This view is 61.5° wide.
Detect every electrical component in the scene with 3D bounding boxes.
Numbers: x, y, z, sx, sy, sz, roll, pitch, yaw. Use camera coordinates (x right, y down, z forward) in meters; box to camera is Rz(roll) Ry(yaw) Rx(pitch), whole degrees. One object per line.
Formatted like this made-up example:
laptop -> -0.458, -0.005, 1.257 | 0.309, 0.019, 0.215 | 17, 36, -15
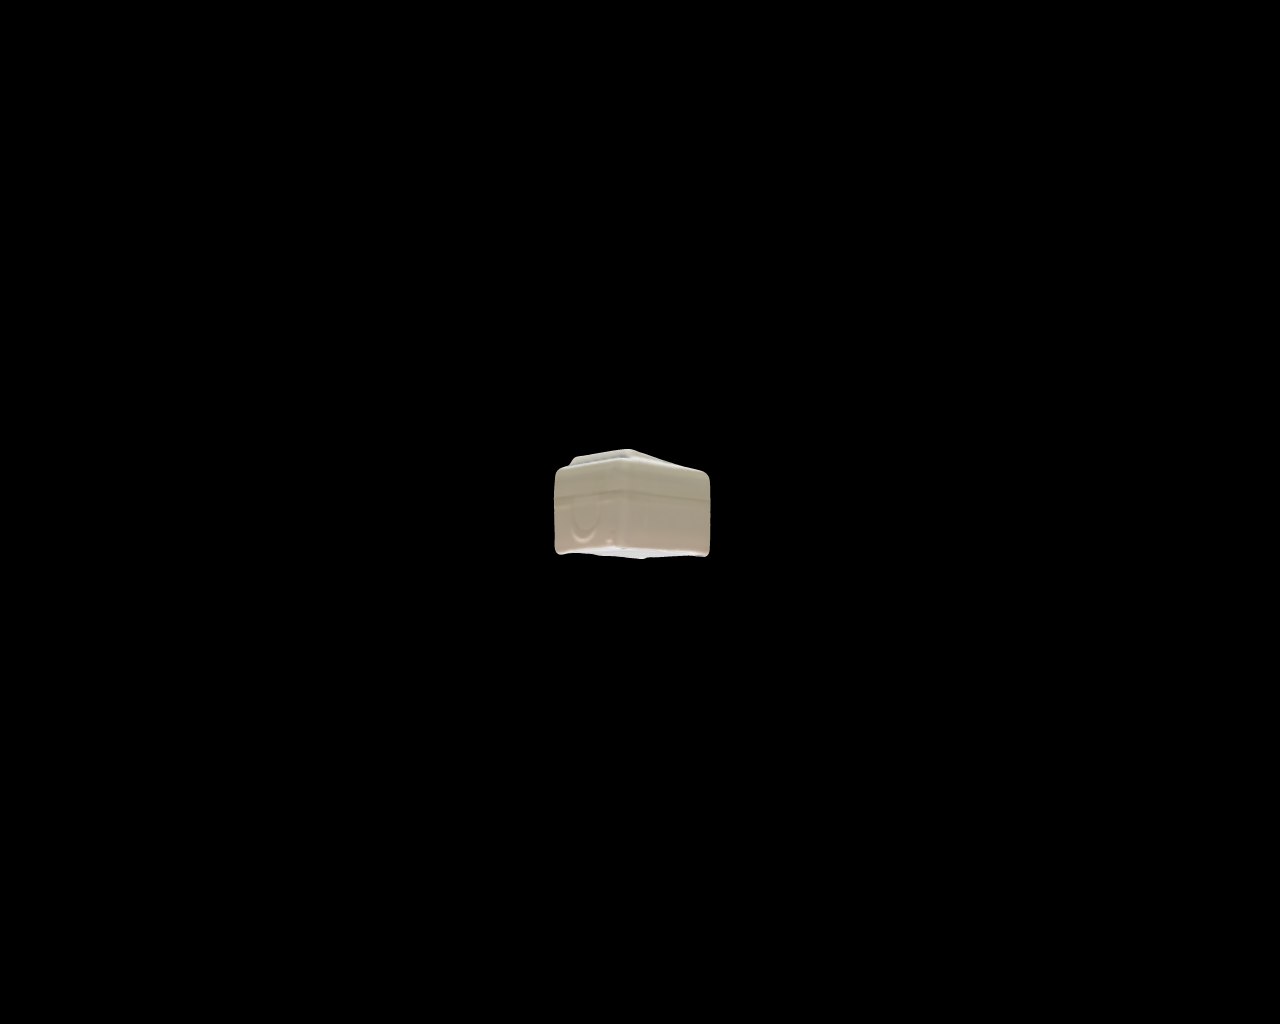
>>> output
electrical component -> 0.001, -0.003, 0.650 | 0.061, 0.061, 0.096 | -6, -9, 43
